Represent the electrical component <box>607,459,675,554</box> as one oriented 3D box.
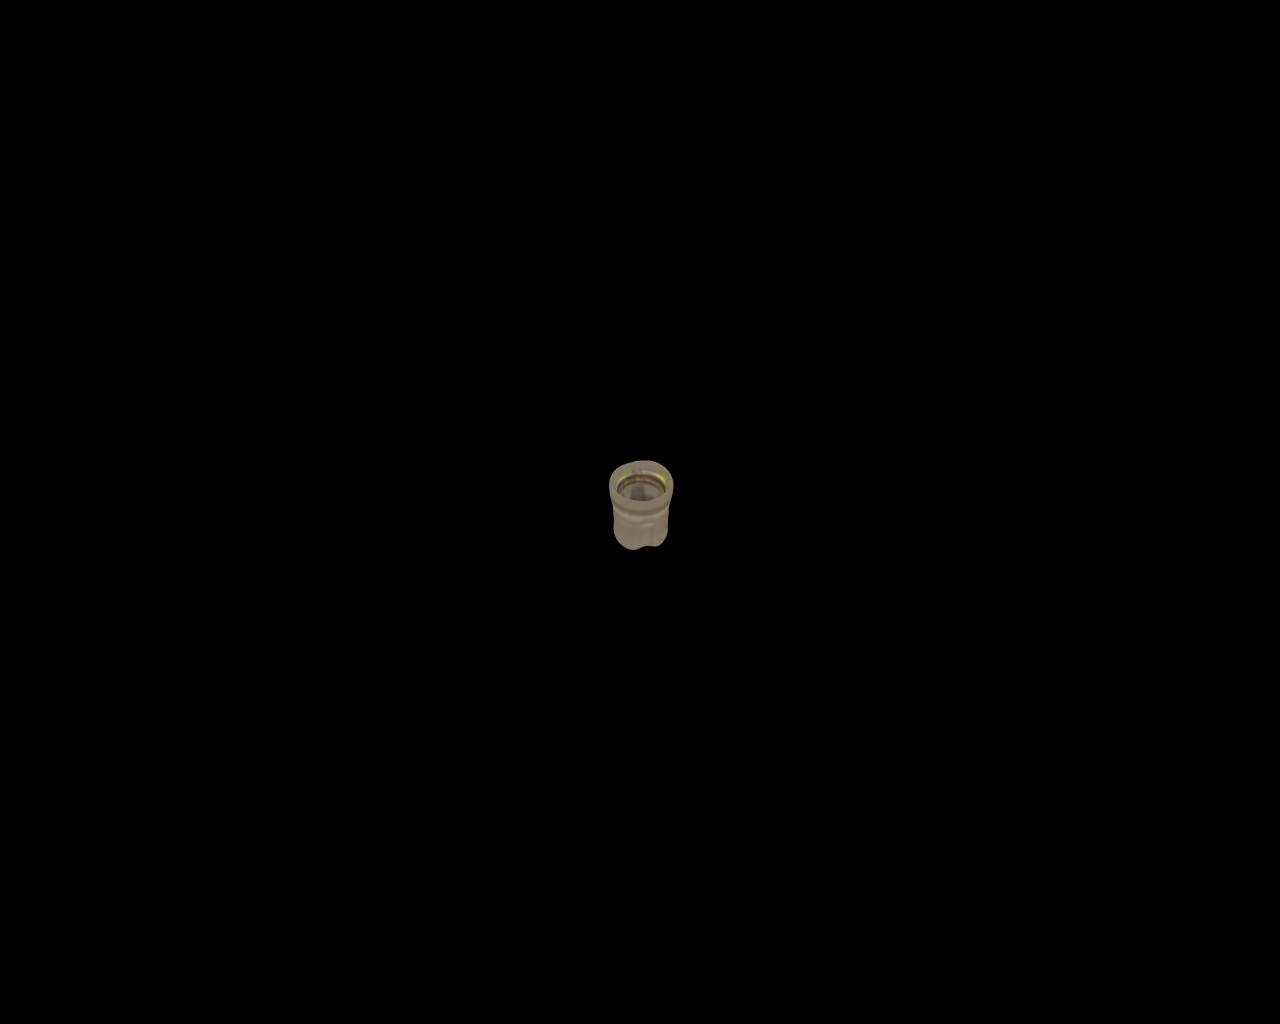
[{"bbox_3d":[0.001,-0.003,0.650,0.040,0.046,0.040,0,42,0],"label":"electrical component"}]
